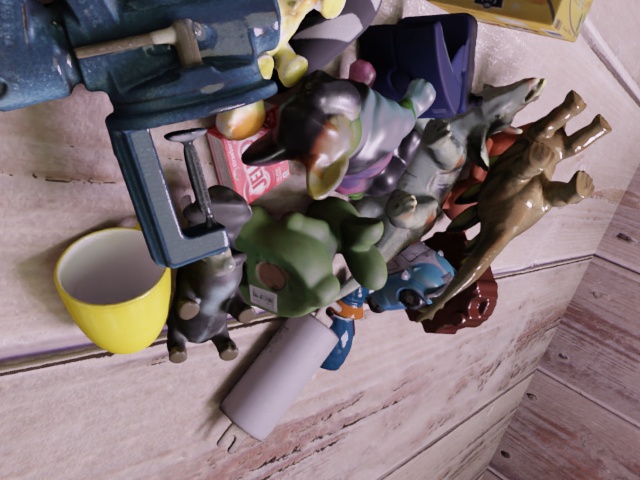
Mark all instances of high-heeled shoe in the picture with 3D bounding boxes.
[{"bbox_3d":[-0.004,-0.264,0.475,0.145,0.086,0.248,34,97,-32],"label":"high-heeled shoe"}]

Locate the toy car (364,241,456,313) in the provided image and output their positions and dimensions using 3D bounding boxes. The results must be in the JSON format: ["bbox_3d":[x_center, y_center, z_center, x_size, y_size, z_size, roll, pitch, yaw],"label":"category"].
[{"bbox_3d":[0.132,0.050,0.837,0.109,0.162,0.103,-22,94,-39],"label":"toy car"}]

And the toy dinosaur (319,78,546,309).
[{"bbox_3d":[0.138,-0.073,0.753,0.192,0.131,0.404,23,103,-52],"label":"toy dinosaur"}]

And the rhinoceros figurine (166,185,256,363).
[{"bbox_3d":[-0.106,0.037,0.523,0.073,0.112,0.190,3,130,-21],"label":"rhinoceros figurine"}]

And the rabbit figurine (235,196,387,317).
[{"bbox_3d":[-0.001,-0.002,0.614,0.170,0.159,0.121,-47,137,-45],"label":"rabbit figurine"}]

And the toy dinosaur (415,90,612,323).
[{"bbox_3d":[0.282,-0.067,0.771,0.471,0.105,0.198,-47,-178,-31],"label":"toy dinosaur"}]

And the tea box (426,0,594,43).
[{"bbox_3d":[0.230,-0.298,0.653,0.098,0.170,0.068,-8,122,-52],"label":"tea box"}]

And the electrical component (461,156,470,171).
[{"bbox_3d":[0.227,-0.139,0.880,0.102,0.045,0.078,-51,144,-14],"label":"electrical component"}]

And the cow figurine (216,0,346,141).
[{"bbox_3d":[-0.058,-0.172,0.456,0.068,0.098,0.167,-9,140,-56],"label":"cow figurine"}]

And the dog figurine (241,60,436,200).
[{"bbox_3d":[0.016,-0.090,0.543,0.219,0.109,0.191,-43,157,-43],"label":"dog figurine"}]

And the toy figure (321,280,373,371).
[{"bbox_3d":[0.031,0.119,0.807,0.064,0.058,0.154,7,104,-61],"label":"toy figure"}]

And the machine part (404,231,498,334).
[{"bbox_3d":[0.206,0.071,0.893,0.056,0.180,0.179,7,110,-38],"label":"machine part"}]

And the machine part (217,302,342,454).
[{"bbox_3d":[-0.053,0.177,0.721,0.243,0.079,0.079,-51,145,-12],"label":"machine part"}]

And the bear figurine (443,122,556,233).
[{"bbox_3d":[0.298,-0.101,0.935,0.196,0.132,0.120,-49,121,-23],"label":"bear figurine"}]

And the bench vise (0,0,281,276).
[{"bbox_3d":[-0.119,-0.076,0.364,0.224,0.129,0.240,-25,116,-28],"label":"bench vise"}]

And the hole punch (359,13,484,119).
[{"bbox_3d":[0.109,-0.196,0.613,0.092,0.142,0.115,-22,117,-45],"label":"hole punch"}]
